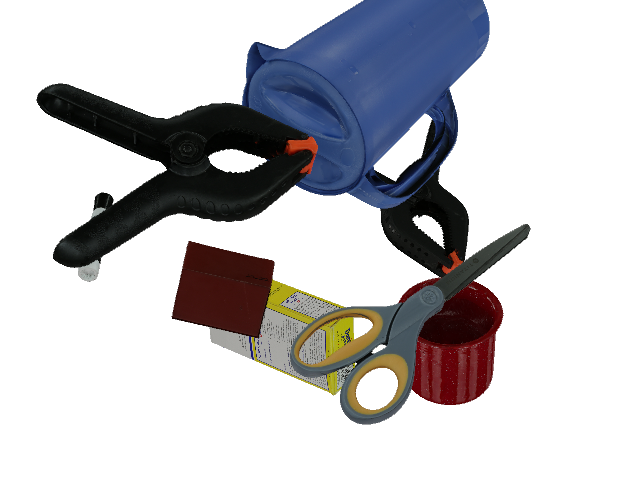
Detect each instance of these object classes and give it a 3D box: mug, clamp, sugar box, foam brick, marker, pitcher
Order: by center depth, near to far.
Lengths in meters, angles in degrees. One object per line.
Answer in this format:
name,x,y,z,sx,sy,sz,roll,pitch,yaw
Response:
clamp,-0.090,-0.054,0.651,0.171,0.120,0.039,-13,-17,-20
foam brick,-0.082,0.042,0.908,0.078,0.051,0.053,14,26,-5
mug,0.117,0.085,0.968,0.093,0.081,0.117,0,39,7
pitcher,0.059,-0.148,0.975,0.145,0.149,0.242,18,44,34
marker,-0.219,-0.007,1.046,0.020,0.020,0.121,0,40,-2
clamp,0.087,-0.045,1.135,0.164,0.210,0.036,-8,-35,-17
sugar box,-0.045,0.093,1.159,0.176,0.093,0.048,21,38,34

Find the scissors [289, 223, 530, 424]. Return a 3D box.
scissors,0.078,0.061,0.748,0.201,0.096,0.016,-21,-28,-8
